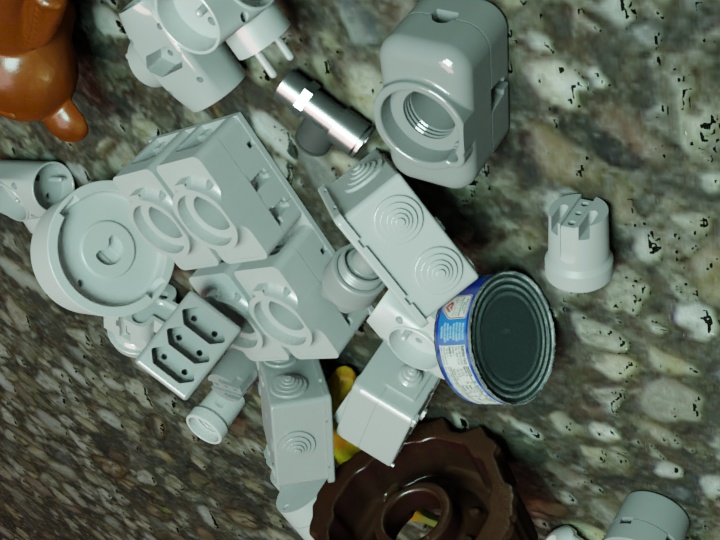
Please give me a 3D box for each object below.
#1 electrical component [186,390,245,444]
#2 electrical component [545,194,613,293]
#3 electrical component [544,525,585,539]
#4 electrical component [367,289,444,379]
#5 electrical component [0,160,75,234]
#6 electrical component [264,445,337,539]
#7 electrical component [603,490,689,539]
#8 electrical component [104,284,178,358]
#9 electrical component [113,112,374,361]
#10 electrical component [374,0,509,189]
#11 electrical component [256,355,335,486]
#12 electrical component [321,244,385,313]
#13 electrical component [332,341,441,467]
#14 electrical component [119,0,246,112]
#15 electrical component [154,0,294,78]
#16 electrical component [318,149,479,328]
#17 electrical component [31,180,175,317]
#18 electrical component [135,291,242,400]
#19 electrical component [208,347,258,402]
[{"bbox_3d":[-0.136,0.135,1.020,0.040,0.046,0.040,23,142,19],"label":"electrical component"},{"bbox_3d":[0.129,-0.016,0.632,0.040,0.040,0.046,14,133,28],"label":"electrical component"},{"bbox_3d":[0.178,0.243,0.880,0.062,0.048,0.048,34,145,-7],"label":"electrical component"},{"bbox_3d":[0.053,0.032,0.744,0.077,0.044,0.079,35,145,2],"label":"electrical component"},{"bbox_3d":[-0.278,-0.058,0.922,0.077,0.044,0.079,6,135,36],"label":"electrical component"},{"bbox_3d":[-0.057,0.169,0.939,0.073,0.052,0.138,54,-178,-22],"label":"electrical component"},{"bbox_3d":[0.212,0.197,0.796,0.055,0.047,0.055,23,142,19],"label":"electrical component"},{"bbox_3d":[-0.195,0.041,0.955,0.078,0.058,0.057,28,141,12],"label":"electrical component"},{"bbox_3d":[-0.087,-0.015,0.796,0.105,0.060,0.186,-7,126,44],"label":"electrical component"},{"bbox_3d":[0.046,-0.095,0.593,0.054,0.059,0.095,18,141,24],"label":"electrical component"},{"bbox_3d":[-0.053,0.115,0.869,0.048,0.099,0.099,-8,122,-10],"label":"electrical component"},{"bbox_3d":[0.000,0.000,0.755,0.043,0.043,0.062,36,143,1],"label":"electrical component"},{"bbox_3d":[0.022,0.095,0.827,0.061,0.061,0.096,30,144,9],"label":"electrical component"},{"bbox_3d":[-0.124,-0.141,0.698,0.079,0.043,0.077,-11,123,46],"label":"electrical component"},{"bbox_3d":[-0.066,-0.147,0.613,0.044,0.077,0.079,-11,124,46],"label":"electrical component"},{"bbox_3d":[0.024,-0.023,0.670,0.099,0.048,0.099,51,-176,-19],"label":"electrical component"},{"bbox_3d":[-0.211,-0.014,0.865,0.060,0.108,0.108,-8,126,52],"label":"electrical component"},{"bbox_3d":[-0.127,0.056,0.806,0.047,0.065,0.077,38,174,-2],"label":"electrical component"},{"bbox_3d":[-0.106,0.087,0.939,0.040,0.046,0.040,23,142,19],"label":"electrical component"}]
